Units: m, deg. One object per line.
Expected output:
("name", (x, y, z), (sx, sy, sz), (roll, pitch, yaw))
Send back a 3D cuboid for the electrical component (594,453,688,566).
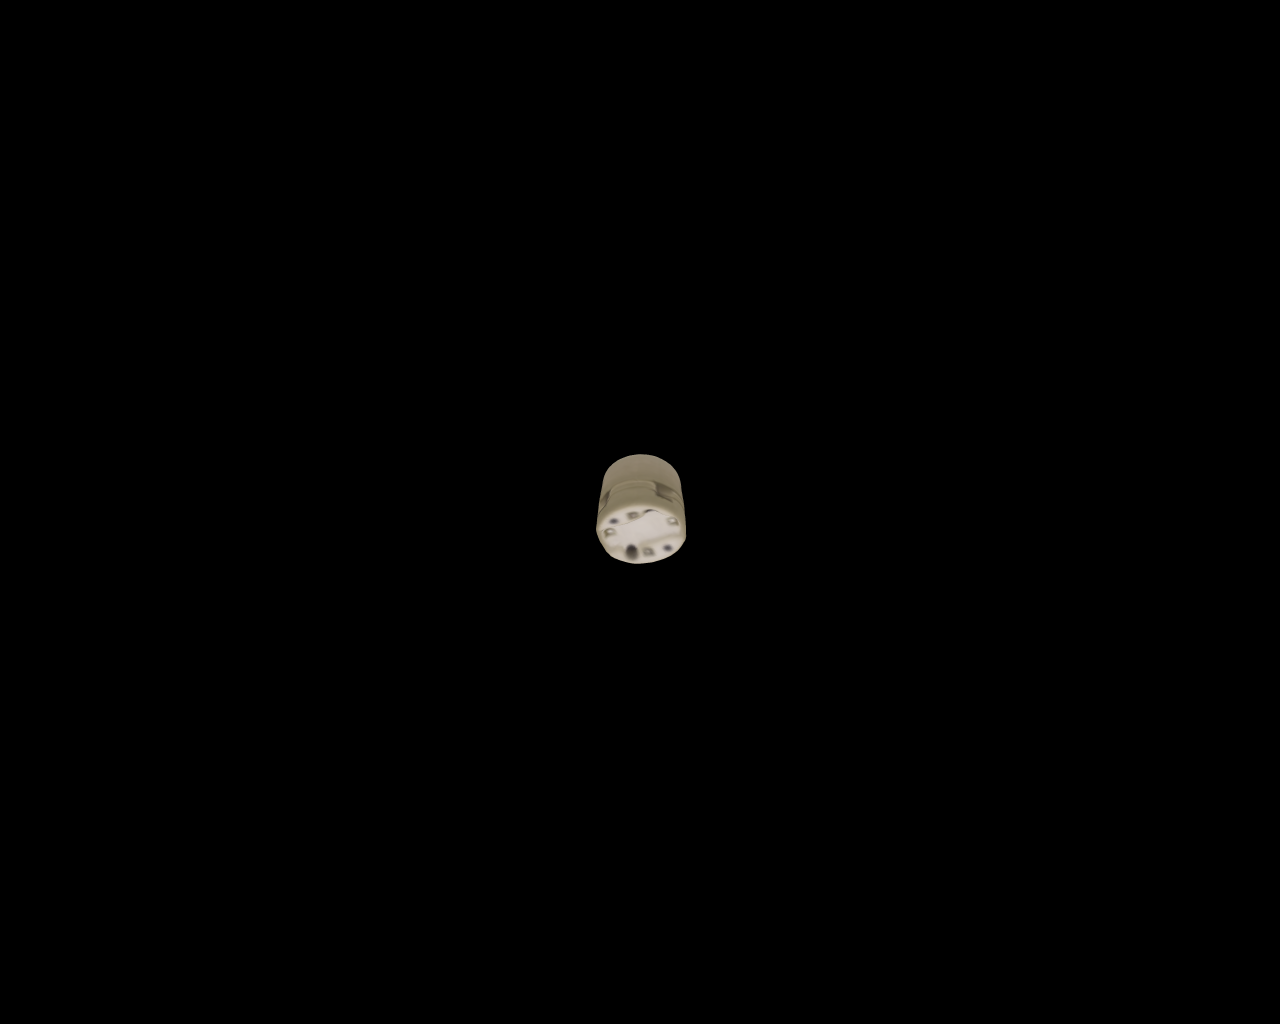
("electrical component", (0.001, -0.003, 0.650), (0.055, 0.047, 0.055), (0, -44, 0))
